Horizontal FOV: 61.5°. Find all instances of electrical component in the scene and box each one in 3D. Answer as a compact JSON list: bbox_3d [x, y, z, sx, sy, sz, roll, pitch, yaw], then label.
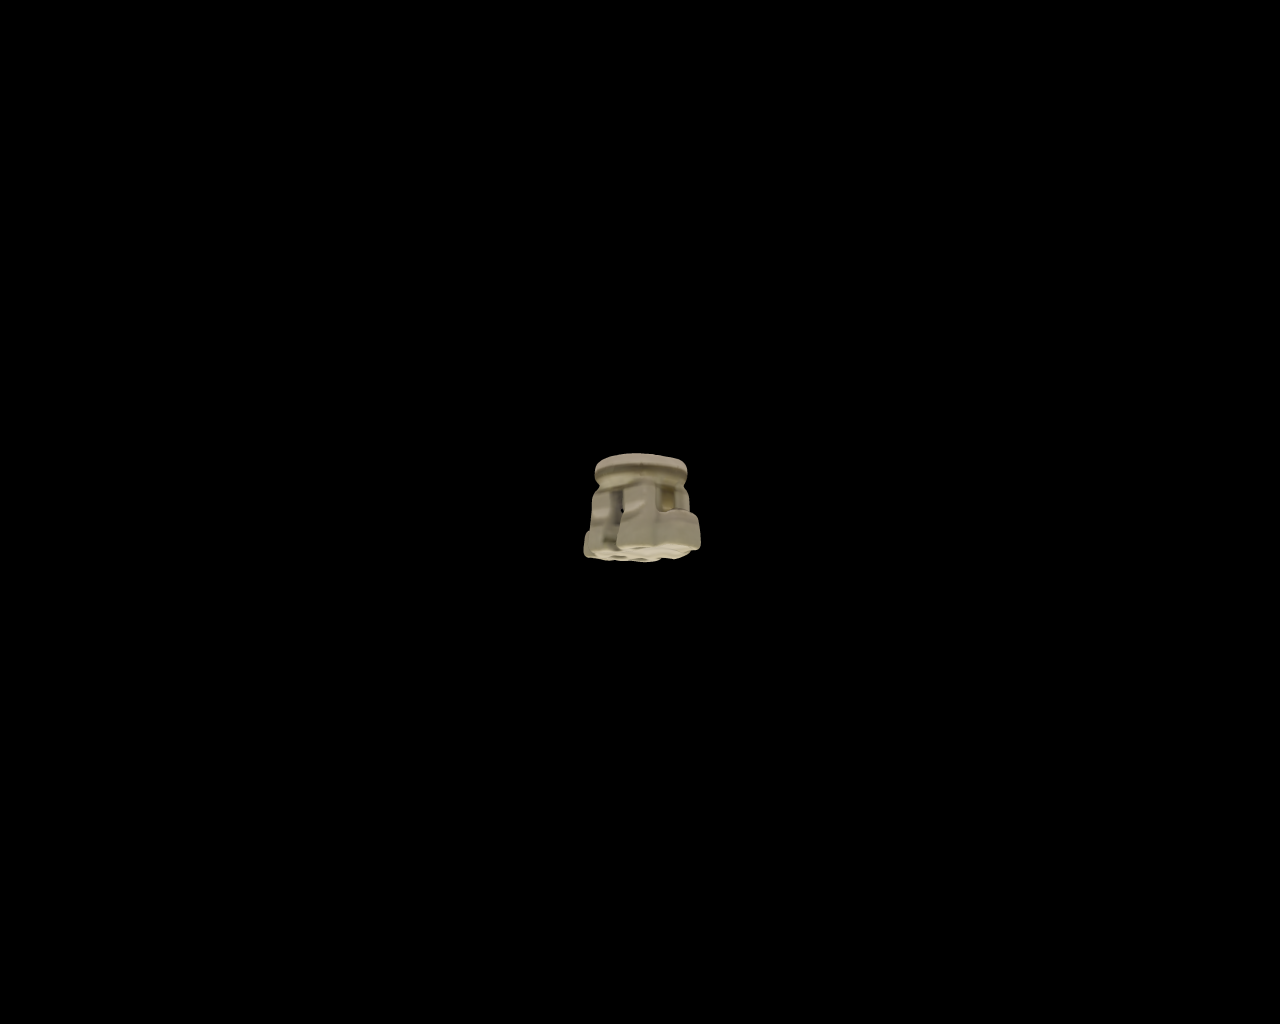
[{"bbox_3d":[0.001,-0.003,0.650,0.078,0.057,0.058,-11,-16,42],"label":"electrical component"}]
